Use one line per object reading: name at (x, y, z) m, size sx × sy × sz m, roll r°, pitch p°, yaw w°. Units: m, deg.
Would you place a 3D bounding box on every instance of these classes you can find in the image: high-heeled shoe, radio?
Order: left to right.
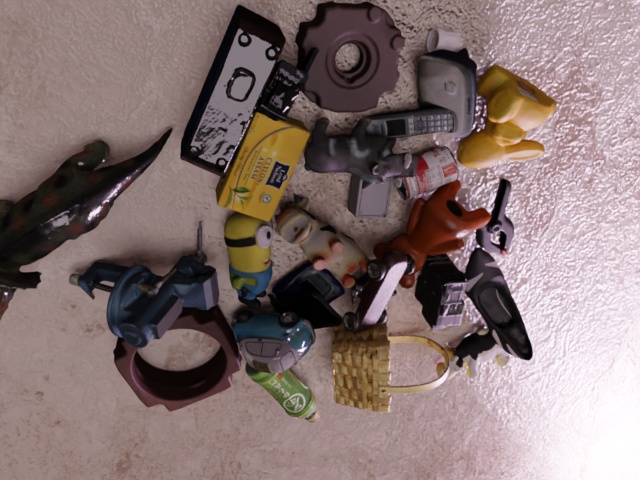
radio at (-0.132, -0.215, 0.788) m, size 0.073 × 0.131 × 0.229 m, roll 20°, pitch 111°, yaw -21°
high-heeled shoe at (0.375, 0.138, 1.113) m, size 0.086 × 0.145 × 0.248 m, roll -28°, pitch 123°, yaw 0°

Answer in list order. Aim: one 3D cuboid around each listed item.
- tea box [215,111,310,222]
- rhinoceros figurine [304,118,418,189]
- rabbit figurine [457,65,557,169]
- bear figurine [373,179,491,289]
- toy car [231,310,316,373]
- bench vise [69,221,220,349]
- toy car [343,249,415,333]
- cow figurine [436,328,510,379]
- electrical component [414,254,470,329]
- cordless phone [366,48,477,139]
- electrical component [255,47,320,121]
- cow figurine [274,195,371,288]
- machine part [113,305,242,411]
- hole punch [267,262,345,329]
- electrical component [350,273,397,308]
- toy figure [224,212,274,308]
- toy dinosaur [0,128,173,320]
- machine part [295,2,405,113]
tea box at (-0.098, -0.126, 0.885) m, size 0.098 × 0.068 × 0.169 m, roll 17°, pitch 112°, yaw -22°
rhinoceros figurine at (0.068, -0.140, 0.887) m, size 0.190 × 0.112 × 0.073 m, roll 5°, pitch 146°, yaw -10°
rabbit figurine at (0.318, -0.197, 0.950) m, size 0.162 × 0.122 × 0.173 m, roll 12°, pitch 129°, yaw -31°
bear figurine at (0.205, -0.006, 1.019) m, size 0.132 × 0.120 × 0.195 m, roll -32°, pitch 165°, yaw -45°
toy car at (-0.094, 0.196, 1.016) m, size 0.162 × 0.103 × 0.109 m, roll 3°, pitch 139°, yaw 9°
bench vise at (-0.300, 0.074, 0.899) m, size 0.241 × 0.224 × 0.128 m, roll 11°, pitch 138°, yaw 15°
toy car at (0.104, 0.098, 1.001) m, size 0.089 × 0.053 × 0.202 m, roll -12°, pitch 138°, yaw -36°
cow figurine at (0.340, 0.253, 1.212) m, size 0.167 × 0.068 × 0.098 m, roll -18°, pitch 116°, yaw -9°
electrical component at (0.241, 0.109, 1.079) m, size 0.058 × 0.115 × 0.134 m, roll -1°, pitch 117°, yaw -12°
cordless phone at (0.161, -0.232, 0.886) m, size 0.184 × 0.089 × 0.146 m, roll -8°, pitch 140°, yaw 8°
electrical component at (-0.048, -0.232, 0.779) m, size 0.048 × 0.075 × 0.119 m, roll 25°, pitch 96°, yaw -19°
cow figurine at (-0.002, -0.003, 0.960) m, size 0.085 × 0.127 × 0.194 m, roll -48°, pitch 134°, yaw 11°
machine part at (-0.265, 0.211, 1.016) m, size 0.201 × 0.087 × 0.201 m, roll -22°, pitch 123°, yaw -2°
hole punch at (-0.021, 0.109, 1.035) m, size 0.116 × 0.092 × 0.142 m, roll -16°, pitch 135°, yaw 31°
electrical component at (0.102, 0.105, 1.079) m, size 0.078 × 0.045 × 0.102 m, roll -39°, pitch 121°, yaw 9°
toy figure at (-0.127, 0.033, 0.958) m, size 0.089 × 0.082 × 0.180 m, roll 0°, pitch 121°, yaw -14°
toy dinosaur at (-0.389, -0.032, 0.786) m, size 0.405 × 0.192 × 0.131 m, roll -37°, pitch 123°, yaw 8°
machine part at (0.045, -0.284, 0.843) m, size 0.179 × 0.056 × 0.179 m, roll -6°, pitch 120°, yaw -10°
